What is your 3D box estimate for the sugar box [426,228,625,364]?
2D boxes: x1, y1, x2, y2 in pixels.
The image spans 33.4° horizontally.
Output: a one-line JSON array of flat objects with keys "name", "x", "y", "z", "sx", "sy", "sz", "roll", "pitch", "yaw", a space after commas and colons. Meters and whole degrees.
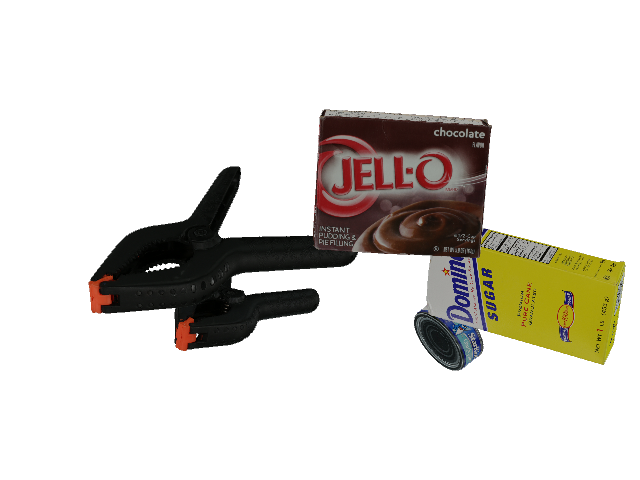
[{"name": "sugar box", "x": 0.188, "y": 0.046, "z": 0.993, "sx": 0.176, "sy": 0.093, "sz": 0.048, "roll": 13, "pitch": 34, "yaw": 22}]

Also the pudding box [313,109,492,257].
[{"name": "pudding box", "x": 0.053, "y": -0.038, "z": 0.708, "sx": 0.113, "sy": 0.090, "sz": 0.039, "roll": 3, "pitch": 17, "yaw": 0}]

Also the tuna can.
[{"name": "tuna can", "x": 0.151, "y": 0.112, "z": 1.269, "sx": 0.033, "sy": 0.086, "sz": 0.086, "roll": -35, "pitch": 15, "yaw": -23}]

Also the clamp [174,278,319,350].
[{"name": "clamp", "x": -0.094, "y": 0.061, "z": 1.052, "sx": 0.120, "sy": 0.039, "sz": 0.171, "roll": 18, "pitch": 22, "yaw": 34}]

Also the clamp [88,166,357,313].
[{"name": "clamp", "x": -0.098, "y": 0.002, "z": 0.860, "sx": 0.209, "sy": 0.036, "sz": 0.165, "roll": -20, "pitch": 38, "yaw": -30}]
